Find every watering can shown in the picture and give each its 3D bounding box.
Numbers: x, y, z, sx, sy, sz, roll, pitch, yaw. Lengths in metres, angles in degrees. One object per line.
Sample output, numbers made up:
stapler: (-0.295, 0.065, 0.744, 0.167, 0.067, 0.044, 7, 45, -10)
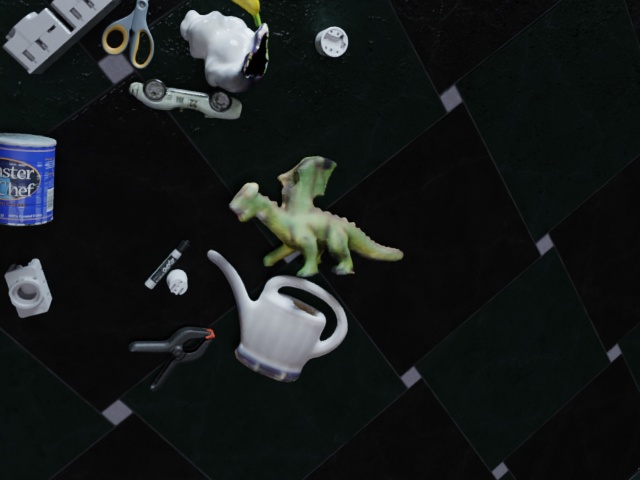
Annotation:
watering can: (-0.114, 0.171, 1.103, 0.346, 0.105, 0.224, 24, 94, -12)

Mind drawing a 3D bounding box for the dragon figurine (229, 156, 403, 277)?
dragon figurine: (0.003, -0.055, 1.087, 0.411, 0.122, 0.241, -4, 98, -28)

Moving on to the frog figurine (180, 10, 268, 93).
frog figurine: (-0.180, -0.346, 0.943, 0.160, 0.122, 0.138, 16, 87, 12)
